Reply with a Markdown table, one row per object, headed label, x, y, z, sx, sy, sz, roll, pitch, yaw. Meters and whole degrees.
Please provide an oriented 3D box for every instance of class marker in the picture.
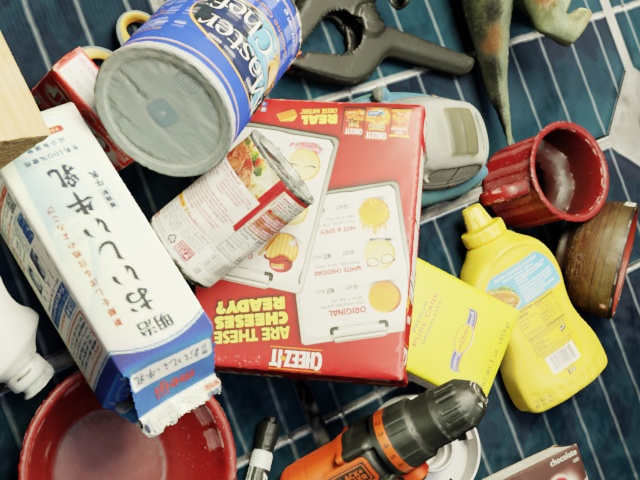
| label | x | y | z | sx | sy | sz | roll | pitch | yaw |
| --- | --- | --- | --- | --- | --- | --- | --- | --- | --- |
| marker | -0.053 | 0.198 | 0.841 | 0.020 | 0.020 | 0.121 | 23 | 70 | -24 |

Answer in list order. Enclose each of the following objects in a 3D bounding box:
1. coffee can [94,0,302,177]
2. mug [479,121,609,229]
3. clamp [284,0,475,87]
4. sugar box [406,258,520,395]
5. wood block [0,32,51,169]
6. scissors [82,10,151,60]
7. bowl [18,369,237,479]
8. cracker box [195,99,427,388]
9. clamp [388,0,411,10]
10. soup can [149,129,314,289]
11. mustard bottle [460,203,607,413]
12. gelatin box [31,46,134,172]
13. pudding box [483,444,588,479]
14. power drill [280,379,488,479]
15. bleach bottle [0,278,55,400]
| label | x | y | z | sx | sy | sz | roll | pitch | yaw |
| --- | --- | --- | --- | --- | --- | --- | --- | --- | --- |
| coffee can | -0.084 | -0.126 | 0.766 | 0.102 | 0.103 | 0.140 | 45 | 41 | -15 |
| mug | 0.197 | -0.052 | 0.991 | 0.117 | 0.082 | 0.093 | -22 | 92 | -31 |
| clamp | 0.037 | -0.204 | 0.954 | 0.209 | 0.036 | 0.164 | -22 | 93 | -33 |
| sugar box | 0.072 | 0.063 | 0.898 | 0.176 | 0.048 | 0.093 | 27 | 76 | -13 |
| wood block | -0.271 | -0.134 | 0.676 | 0.206 | 0.091 | 0.090 | 64 | 26 | 1 |
| scissors | -0.123 | -0.092 | 0.819 | 0.096 | 0.016 | 0.202 | -20 | 69 | -19 |
| bowl | -0.144 | 0.166 | 0.774 | 0.161 | 0.055 | 0.162 | 6 | 78 | -28 |
| cracker box | -0.005 | 0.001 | 0.831 | 0.164 | 0.072 | 0.213 | 3 | 77 | 10 |
| clamp | 0.024 | -0.285 | 0.901 | 0.120 | 0.039 | 0.171 | 7 | 75 | -35 |
| soup can | -0.064 | -0.021 | 0.767 | 0.102 | 0.068 | 0.068 | -39 | 103 | 9 |
| mustard bottle | 0.181 | 0.054 | 0.975 | 0.096 | 0.058 | 0.191 | -30 | 96 | -18 |
| gelatin box | -0.171 | -0.093 | 0.797 | 0.089 | 0.073 | 0.030 | 49 | 64 | -13 |
| pudding box | 0.195 | 0.245 | 0.959 | 0.113 | 0.039 | 0.090 | -18 | 90 | -31 |
| power drill | 0.088 | 0.212 | 0.839 | 0.187 | 0.185 | 0.057 | 54 | 22 | -11 |
| bleach bottle | -0.274 | 0.007 | 0.729 | 0.250 | 0.068 | 0.102 | 49 | 62 | -16 |
